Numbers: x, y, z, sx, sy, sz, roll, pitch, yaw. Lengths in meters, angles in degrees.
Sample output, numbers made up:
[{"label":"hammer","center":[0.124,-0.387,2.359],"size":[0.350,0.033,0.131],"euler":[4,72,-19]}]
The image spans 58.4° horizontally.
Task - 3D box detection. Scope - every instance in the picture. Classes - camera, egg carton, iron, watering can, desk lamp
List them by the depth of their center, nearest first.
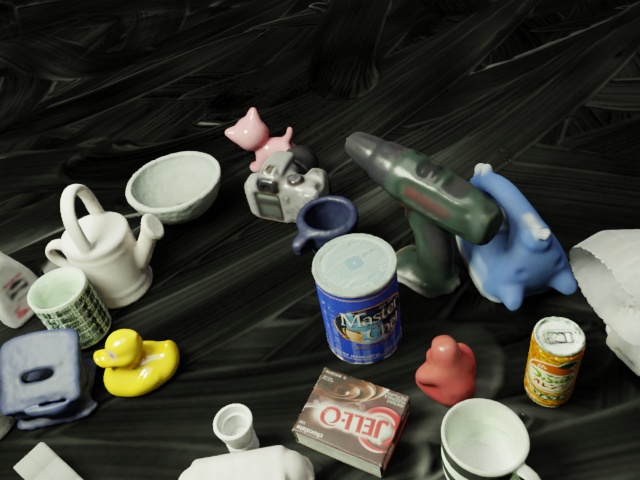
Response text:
[{"label":"egg carton","center":[-0.077,0.276,0.596],"size":[0.150,0.069,0.107],"euler":[-11,43,0]},{"label":"desk lamp","center":[0.380,0.057,0.632],"size":[0.203,0.214,0.117],"euler":[-19,43,-9]},{"label":"iron","center":[0.254,-0.030,0.804],"size":[0.118,0.142,0.257],"euler":[-15,43,-5]},{"label":"watering can","center":[-0.319,0.000,0.846],"size":[0.173,0.194,0.100],"euler":[-23,44,-13]},{"label":"camera","center":[-0.040,-0.107,0.973],"size":[0.142,0.101,0.137],"euler":[10,47,21]}]

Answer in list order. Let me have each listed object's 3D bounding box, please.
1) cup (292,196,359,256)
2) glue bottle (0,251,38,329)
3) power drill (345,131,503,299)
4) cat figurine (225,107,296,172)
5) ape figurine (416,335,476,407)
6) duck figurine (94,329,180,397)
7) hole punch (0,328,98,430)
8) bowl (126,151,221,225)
[{"label":"cup","center":[0.008,0.003,0.851],"size":[0.091,0.095,0.118],"euler":[26,54,33]},{"label":"glue bottle","center":[-0.467,0.049,0.838],"size":[0.037,0.173,0.078],"euler":[10,46,21]},{"label":"power drill","center":[0.132,-0.028,0.775],"size":[0.228,0.209,0.076],"euler":[27,54,33]},{"label":"cat figurine","center":[-0.104,-0.187,1.059],"size":[0.127,0.118,0.067],"euler":[5,45,16]},{"label":"ape figurine","center":[0.149,0.147,0.672],"size":[0.078,0.092,0.076],"euler":[-14,43,-3]},{"label":"duck figurine","center":[-0.242,0.151,0.750],"size":[0.104,0.086,0.077],"euler":[-18,43,-8]},{"label":"hole punch","center":[-0.351,0.178,0.739],"size":[0.108,0.091,0.101],"euler":[-12,43,-2]},{"label":"bowl","center":[-0.247,-0.080,1.005],"size":[0.167,0.075,0.167],"euler":[-6,43,5]}]
